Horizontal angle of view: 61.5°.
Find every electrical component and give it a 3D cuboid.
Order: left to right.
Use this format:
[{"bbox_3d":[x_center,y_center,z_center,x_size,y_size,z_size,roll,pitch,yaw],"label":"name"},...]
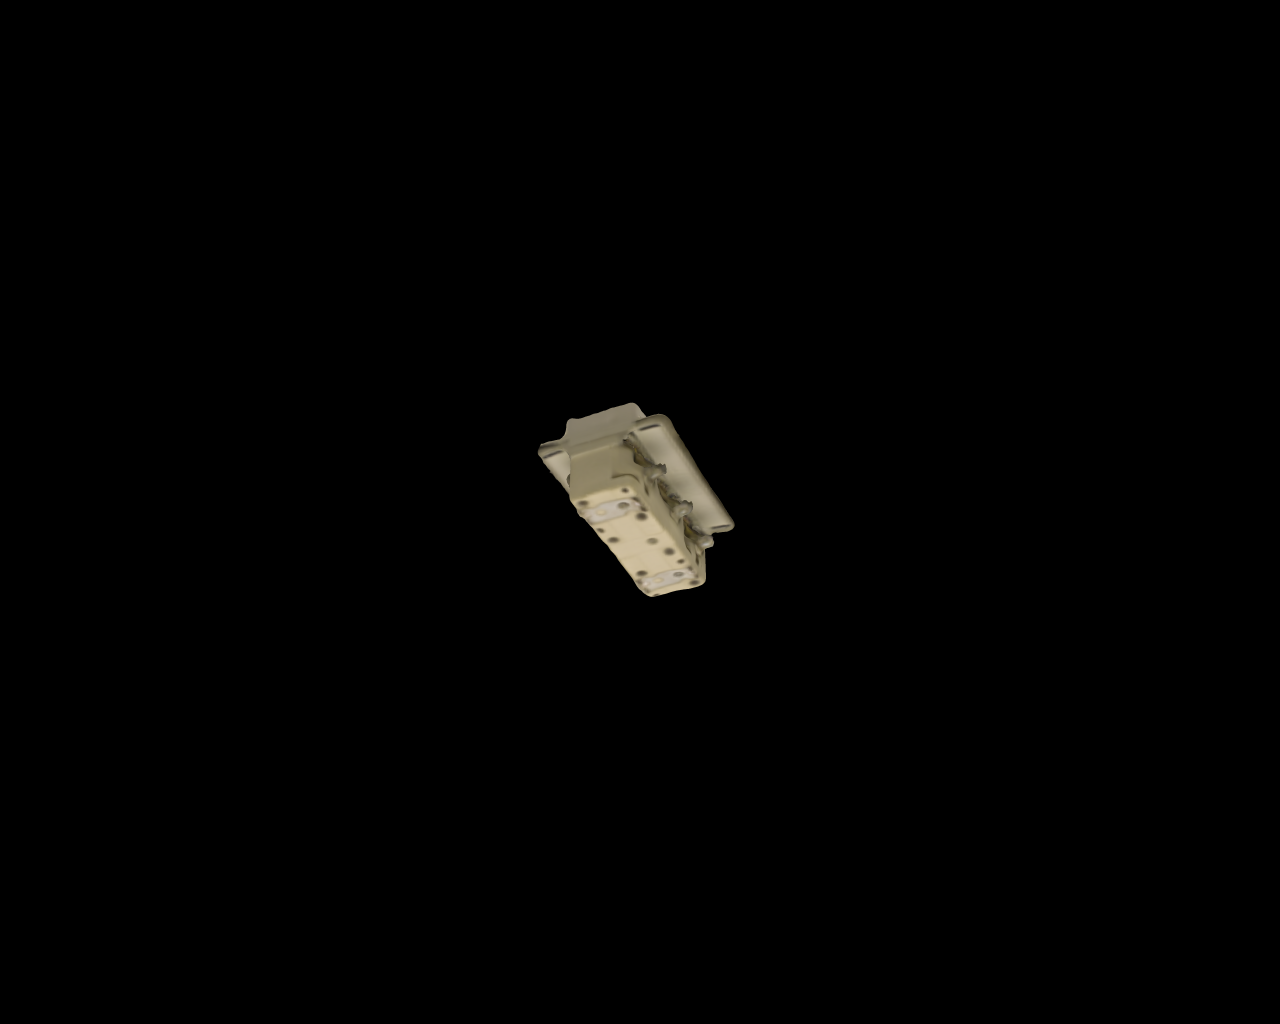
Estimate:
[{"bbox_3d":[0.001,-0.003,0.650,0.079,0.063,0.121,-13,-38,18],"label":"electrical component"}]
